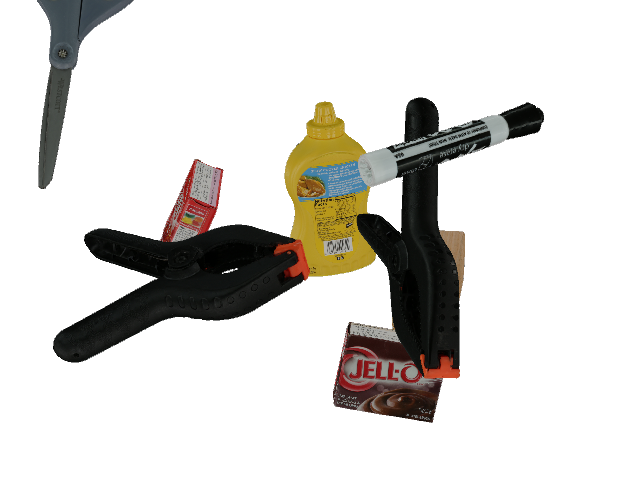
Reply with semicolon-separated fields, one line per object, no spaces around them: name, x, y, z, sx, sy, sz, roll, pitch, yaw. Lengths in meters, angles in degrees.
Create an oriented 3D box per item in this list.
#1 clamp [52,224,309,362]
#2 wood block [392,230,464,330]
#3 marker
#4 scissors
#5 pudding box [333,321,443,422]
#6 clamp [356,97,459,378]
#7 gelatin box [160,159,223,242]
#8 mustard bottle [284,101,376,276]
clamp;-0.096;0.032;0.709;0.172;0.120;0.039;-5;-44;17
wood block;0.168;0.062;1.631;0.091;0.090;0.206;3;23;11
marker;0.078;-0.057;0.615;0.121;0.020;0.020;-19;7;-22
scissors;-0.162;-0.138;0.749;0.096;0.202;0.016;-9;-12;-10
pudding box;0.076;0.143;1.161;0.113;0.090;0.039;9;23;-3
clamp;0.075;0.006;0.824;0.036;0.210;0.165;0;-42;-15
gelatin box;-0.113;-0.021;0.926;0.030;0.073;0.089;22;24;-13
mustard bottle;0.009;-0.058;1.173;0.096;0.192;0.058;-9;25;-11
